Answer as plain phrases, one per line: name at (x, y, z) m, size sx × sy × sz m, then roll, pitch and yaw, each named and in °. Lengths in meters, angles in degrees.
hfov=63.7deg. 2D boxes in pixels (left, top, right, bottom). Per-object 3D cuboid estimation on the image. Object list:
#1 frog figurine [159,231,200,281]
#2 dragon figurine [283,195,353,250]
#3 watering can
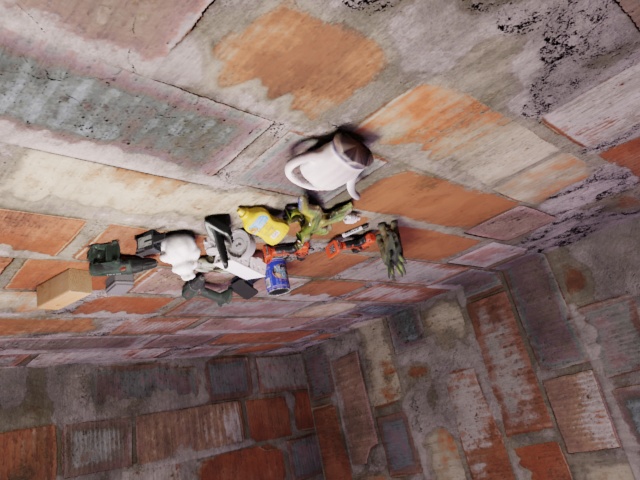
frog figurine at (-0.478, 0.057, 1.757) m, size 0.137 × 0.162 × 0.120 m, roll -2°, pitch 154°, yaw -24°
dragon figurine at (0.005, -0.090, 1.795) m, size 0.244 × 0.123 × 0.403 m, roll -24°, pitch 165°, yaw -19°
watering can at (0.062, -0.201, 1.481) m, size 0.346 × 0.106 × 0.221 m, roll 11°, pitch 148°, yaw -45°
